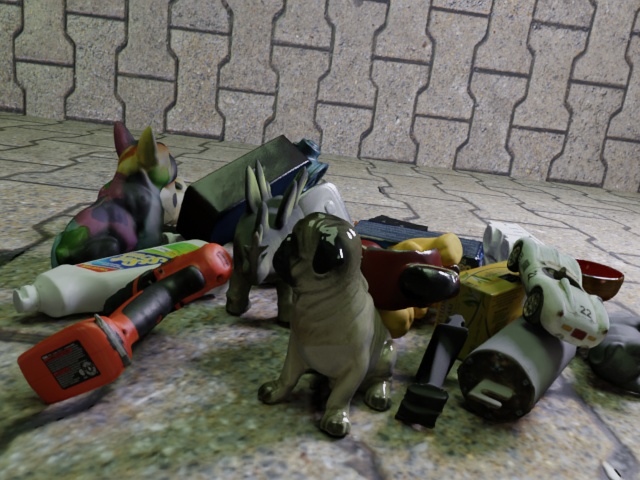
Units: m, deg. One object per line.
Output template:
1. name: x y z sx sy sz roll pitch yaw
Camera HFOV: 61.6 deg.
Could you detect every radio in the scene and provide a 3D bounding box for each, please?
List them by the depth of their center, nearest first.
1. radio: -0.128 -0.074 0.896 0.073 0.131 0.229 45 49 9

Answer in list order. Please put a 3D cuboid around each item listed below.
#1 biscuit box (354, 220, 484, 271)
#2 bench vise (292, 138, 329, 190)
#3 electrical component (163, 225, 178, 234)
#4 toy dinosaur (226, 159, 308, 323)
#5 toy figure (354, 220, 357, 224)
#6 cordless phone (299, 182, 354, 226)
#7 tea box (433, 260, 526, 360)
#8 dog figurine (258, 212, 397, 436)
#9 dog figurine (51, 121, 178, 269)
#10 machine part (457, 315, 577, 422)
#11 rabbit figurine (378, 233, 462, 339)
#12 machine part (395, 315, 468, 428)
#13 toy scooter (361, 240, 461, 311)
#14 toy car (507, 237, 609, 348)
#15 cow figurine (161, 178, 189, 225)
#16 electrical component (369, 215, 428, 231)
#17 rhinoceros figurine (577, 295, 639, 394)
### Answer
1. biscuit box: 0.146 0.022 0.830 0.203 0.059 0.063 12 28 21
2. bench vise: -0.042 -0.079 1.115 0.240 0.223 0.129 41 1 3
3. electrical component: -0.257 -0.010 0.936 0.063 0.021 0.094 -3 -9 7
4. toy dinosaur: -0.067 0.001 0.696 0.105 0.198 0.471 3 14 -5
5. toy figure: 0.073 -0.004 1.044 0.155 0.057 0.064 18 41 25
6. cordless phone: -0.002 -0.003 0.858 0.089 0.146 0.184 -20 14 15
7. tea box: 0.226 0.089 0.705 0.169 0.098 0.068 -5 20 -44
8. dog figurine: 0.027 0.063 0.527 0.121 0.190 0.172 13 14 20
9. dog figurine: -0.288 -0.058 0.768 0.109 0.219 0.191 13 15 34
10. machine part: 0.219 0.131 0.586 0.079 0.079 0.243 19 20 36
11. rabbit figurine: 0.101 0.063 0.721 0.163 0.121 0.173 12 34 27
12. machine part: 0.118 0.133 0.551 0.039 0.084 0.139 30 31 10
13. toy scooter: 0.088 0.039 0.622 0.184 0.075 0.135 6 7 39
14. toy car: 0.270 0.052 0.621 0.073 0.056 0.202 24 27 -1
15. cow figurine: -0.298 -0.058 0.990 0.086 0.127 0.195 12 30 19
16. electrical component: 0.154 -0.010 1.112 0.115 0.058 0.134 18 19 29
17. rhinoceros figurine: 0.375 0.130 0.691 0.112 0.073 0.190 1 14 18
